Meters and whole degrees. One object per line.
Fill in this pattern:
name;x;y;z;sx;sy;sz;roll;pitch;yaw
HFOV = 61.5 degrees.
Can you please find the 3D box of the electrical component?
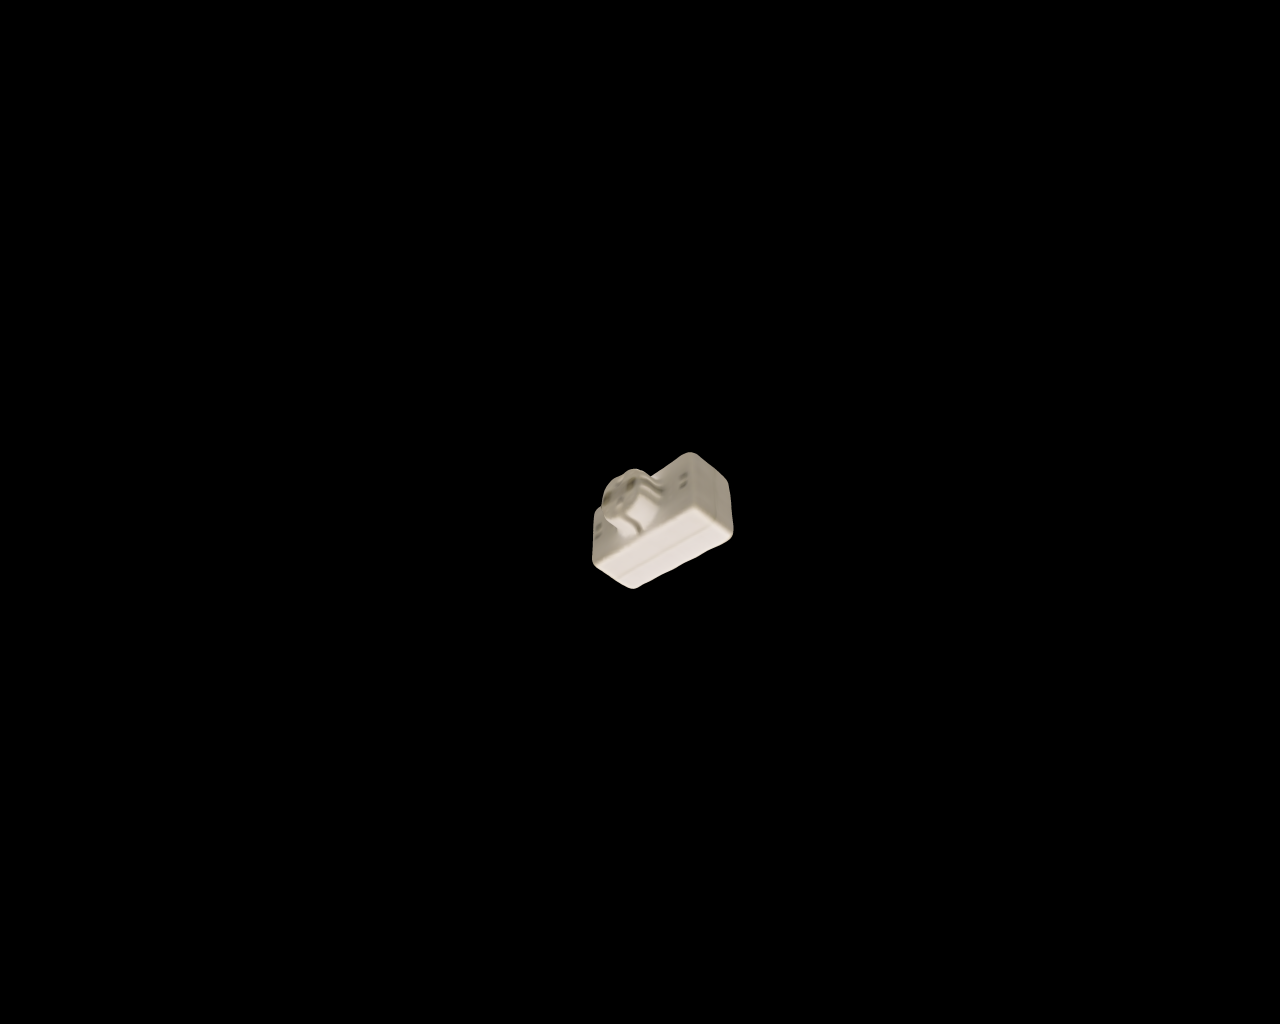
electrical component;0.001;-0.003;0.650;0.083;0.047;0.075;-31;-50;30
